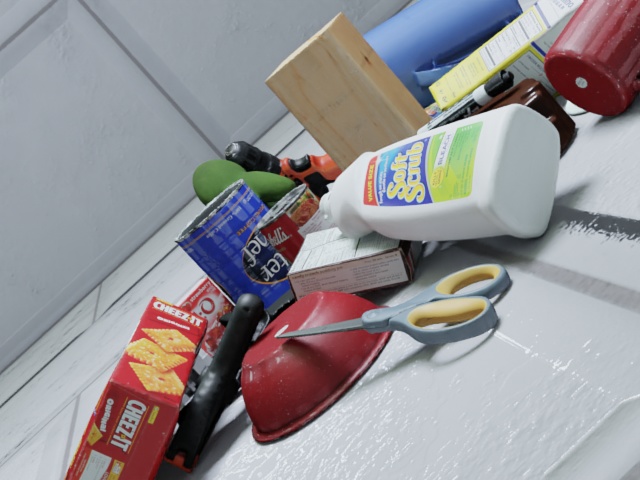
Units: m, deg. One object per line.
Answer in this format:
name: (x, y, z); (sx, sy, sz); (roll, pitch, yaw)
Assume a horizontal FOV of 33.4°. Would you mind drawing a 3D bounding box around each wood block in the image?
wood block: (0.050, -0.124, 1.117); (0.090, 0.206, 0.090); (-37, 11, 23)

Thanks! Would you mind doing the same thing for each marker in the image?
marker: (0.141, -0.128, 1.028); (0.121, 0.020, 0.020); (-35, 13, 43)

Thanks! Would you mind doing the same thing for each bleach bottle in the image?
bleach bottle: (0.082, -0.038, 0.890); (0.251, 0.068, 0.102); (-12, 58, 53)

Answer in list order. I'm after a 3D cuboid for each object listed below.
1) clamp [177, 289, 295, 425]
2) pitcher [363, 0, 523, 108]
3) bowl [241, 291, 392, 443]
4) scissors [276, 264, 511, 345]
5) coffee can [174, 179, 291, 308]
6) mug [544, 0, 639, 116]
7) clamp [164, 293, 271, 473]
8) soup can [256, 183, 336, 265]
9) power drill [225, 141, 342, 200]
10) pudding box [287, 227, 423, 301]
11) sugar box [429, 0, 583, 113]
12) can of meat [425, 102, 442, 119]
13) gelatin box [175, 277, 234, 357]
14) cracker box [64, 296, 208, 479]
clamp: (-0.055, 0.103, 1.054); (0.210, 0.036, 0.164); (-29, 26, 39)
pitcher: (0.130, -0.222, 1.296); (0.242, 0.145, 0.149); (-31, -16, -16)
bowl: (-0.014, 0.094, 0.900); (0.162, 0.055, 0.162); (-41, 11, 9)
scissors: (0.059, 0.050, 0.800); (0.202, 0.016, 0.096); (-3, 29, 50)
coffee can: (-0.077, 0.018, 1.185); (0.103, 0.140, 0.103); (-40, 11, 9)
mug: (0.249, -0.154, 0.884); (0.117, 0.093, 0.081); (26, 73, 37)
clamp: (-0.089, 0.123, 0.953); (0.120, 0.039, 0.171); (84, -151, -70)
soup can: (-0.007, 0.001, 1.105); (0.068, 0.102, 0.068); (-40, 11, 9)
power drill: (-0.007, -0.112, 1.408); (0.188, 0.184, 0.057); (-28, 52, 28)
pudding box: (0.033, 0.016, 0.981); (0.114, 0.039, 0.090); (-15, 21, 19)
sugar box: (0.206, -0.174, 1.061); (0.176, 0.093, 0.048); (-38, 50, 22)
can of meat: (0.109, -0.107, 1.243); (0.083, 0.057, 0.102); (-46, 12, -35)
gelatin box: (-0.143, 0.101, 1.270); (0.089, 0.073, 0.030); (-46, 11, -20)
cracker box: (-0.172, 0.167, 0.994); (0.213, 0.072, 0.164); (-84, 18, -74)
